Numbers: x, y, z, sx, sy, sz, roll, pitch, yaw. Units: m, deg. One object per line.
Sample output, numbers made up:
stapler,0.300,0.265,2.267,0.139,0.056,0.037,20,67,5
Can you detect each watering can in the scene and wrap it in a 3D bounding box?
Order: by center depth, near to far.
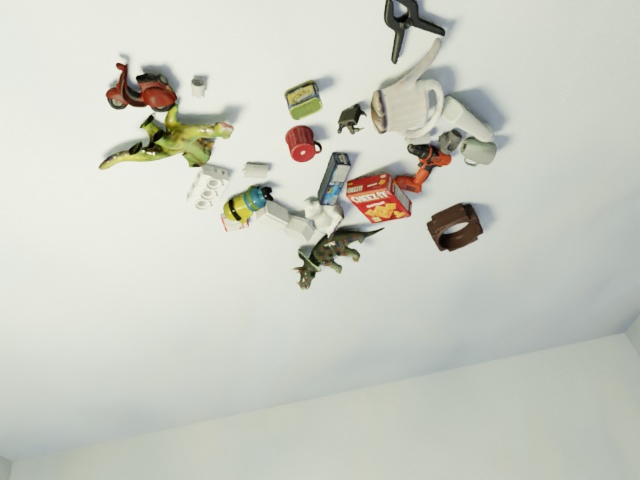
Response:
watering can,0.258,-0.429,1.524,0.224,0.106,0.339,-13,142,-1

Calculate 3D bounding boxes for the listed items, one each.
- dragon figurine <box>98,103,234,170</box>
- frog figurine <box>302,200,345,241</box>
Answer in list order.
dragon figurine,-0.430,-0.264,1.527,0.407,0.125,0.240,-23,150,25
frog figurine,0.006,-0.095,1.885,0.159,0.125,0.134,35,139,-1
